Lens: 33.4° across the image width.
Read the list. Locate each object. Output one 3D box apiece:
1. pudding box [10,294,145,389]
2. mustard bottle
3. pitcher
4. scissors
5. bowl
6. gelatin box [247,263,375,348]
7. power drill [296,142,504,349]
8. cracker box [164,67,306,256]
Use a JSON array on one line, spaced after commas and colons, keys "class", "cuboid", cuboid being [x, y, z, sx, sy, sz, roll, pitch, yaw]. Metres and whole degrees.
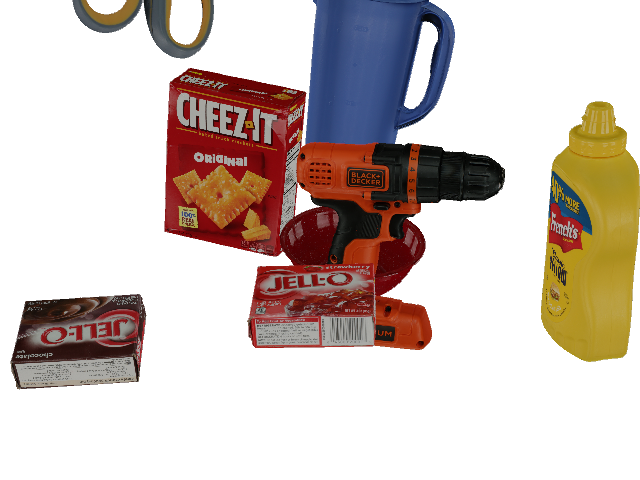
[{"class": "pudding box", "cuboid": [-0.221, 0.093, 0.984, 0.113, 0.039, 0.090, -5, 33, -2]}, {"class": "mustard bottle", "cuboid": [0.204, -0.011, 0.806, 0.058, 0.192, 0.096, -6, 26, -7]}, {"class": "pitcher", "cuboid": [0.057, -0.190, 1.289, 0.144, 0.243, 0.149, -4, 28, -24]}, {"class": "scissors", "cuboid": [-0.120, -0.208, 0.674, 0.096, 0.202, 0.016, -9, -11, -24]}, {"class": "bowl", "cuboid": [0.035, 0.020, 1.191, 0.162, 0.055, 0.162, 1, 31, -1]}, {"class": "gelatin box", "cuboid": [-0.005, 0.046, 0.770, 0.089, 0.030, 0.073, -1, 28, 3]}, {"class": "power drill", "cuboid": [0.069, 0.003, 0.968, 0.184, 0.188, 0.057, 5, 19, 12]}, {"class": "cracker box", "cuboid": [-0.114, -0.098, 1.376, 0.164, 0.214, 0.072, 13, 29, 14]}]
